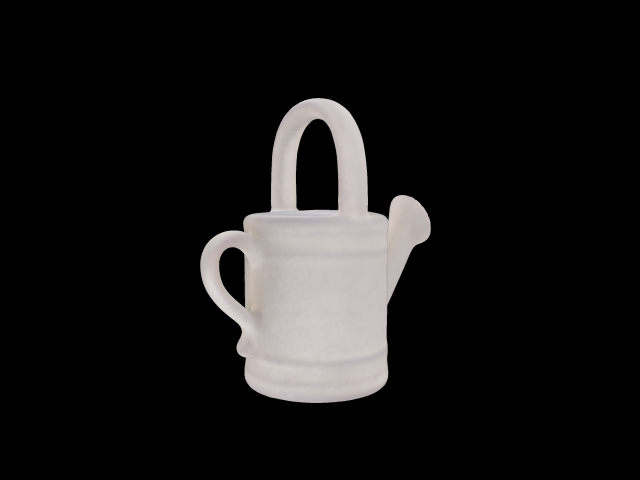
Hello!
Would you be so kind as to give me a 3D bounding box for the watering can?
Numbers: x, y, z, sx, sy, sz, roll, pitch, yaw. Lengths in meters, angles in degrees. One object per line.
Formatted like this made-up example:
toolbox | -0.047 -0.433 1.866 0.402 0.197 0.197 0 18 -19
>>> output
watering can | 0.002 0.001 0.402 0.100 0.194 0.173 3 5 34
